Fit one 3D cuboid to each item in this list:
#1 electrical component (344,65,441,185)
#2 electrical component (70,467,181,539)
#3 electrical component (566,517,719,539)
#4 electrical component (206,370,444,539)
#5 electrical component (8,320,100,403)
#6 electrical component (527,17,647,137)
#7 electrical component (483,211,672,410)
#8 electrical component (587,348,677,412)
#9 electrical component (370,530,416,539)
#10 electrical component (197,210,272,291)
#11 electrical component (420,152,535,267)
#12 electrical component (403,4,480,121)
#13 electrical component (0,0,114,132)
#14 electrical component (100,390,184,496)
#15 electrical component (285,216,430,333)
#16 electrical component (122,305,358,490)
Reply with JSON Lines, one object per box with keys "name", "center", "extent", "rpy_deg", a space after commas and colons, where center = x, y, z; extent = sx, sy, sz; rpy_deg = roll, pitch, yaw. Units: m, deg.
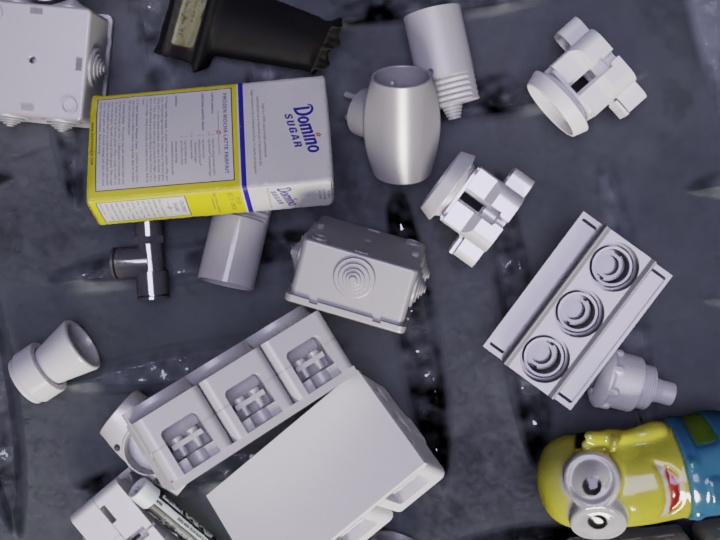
{"name": "electrical component", "center": [0.018, -0.112, 0.798], "extent": [0.079, 0.043, 0.077], "rpy_deg": [25, 131, 36]}
{"name": "electrical component", "center": [-0.175, 0.207, 0.832], "extent": [0.056, 0.050, 0.089], "rpy_deg": [-40, 90, 5]}
{"name": "electrical component", "center": [0.254, 0.244, 0.799], "extent": [0.186, 0.060, 0.105], "rpy_deg": [-8, 93, 4]}
{"name": "electrical component", "center": [-0.024, 0.161, 0.804], "extent": [0.150, 0.062, 0.089], "rpy_deg": [-40, 63, 5]}
{"name": "electrical component", "center": [-0.237, 0.071, 0.832], "extent": [0.055, 0.045, 0.045], "rpy_deg": [-33, 91, 6]}
{"name": "electrical component", "center": [0.161, -0.135, 0.786], "extent": [0.057, 0.058, 0.078], "rpy_deg": [-42, 90, 2]}
{"name": "electrical component", "center": [0.158, 0.029, 0.792], "extent": [0.079, 0.063, 0.121], "rpy_deg": [36, 95, 1]}
{"name": "electrical component", "center": [0.204, 0.085, 0.803], "extent": [0.062, 0.048, 0.048], "rpy_deg": [15, 94, -4]}
{"name": "electrical component", "center": [0.021, 0.239, 0.826], "extent": [0.044, 0.044, 0.065], "rpy_deg": [18, 99, 3]}
{"name": "electrical component", "center": [-0.093, -0.028, 0.815], "extent": [0.043, 0.043, 0.081], "rpy_deg": [12, 83, 3]}
{"name": "electrical component", "center": [0.082, -0.050, 0.796], "extent": [0.057, 0.058, 0.078], "rpy_deg": [36, 95, -1]}
{"name": "electrical component", "center": [0.062, -0.152, 0.799], "extent": [0.043, 0.043, 0.081], "rpy_deg": [-12, 92, 5]}
{"name": "electrical component", "center": [-0.241, -0.157, 0.817], "extent": [0.100, 0.048, 0.099], "rpy_deg": [6, 94, 4]}
{"name": "electrical component", "center": [-0.146, 0.119, 0.828], "extent": [0.077, 0.044, 0.079], "rpy_deg": [39, 95, 1]}
{"name": "electrical component", "center": [0.000, 0.000, 0.785], "extent": [0.100, 0.099, 0.048], "rpy_deg": [16, 106, 3]}
{"name": "electrical component", "center": [-0.089, 0.090, 0.775], "extent": [0.150, 0.089, 0.061], "rpy_deg": [-31, 90, -19]}
